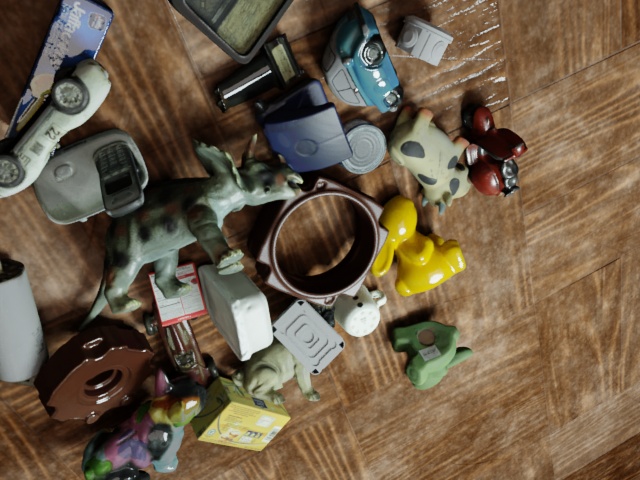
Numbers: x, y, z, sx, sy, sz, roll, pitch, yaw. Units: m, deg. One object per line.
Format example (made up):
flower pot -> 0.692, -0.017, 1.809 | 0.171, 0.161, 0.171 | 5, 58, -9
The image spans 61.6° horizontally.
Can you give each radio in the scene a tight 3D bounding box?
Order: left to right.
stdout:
radio -> -0.088, -0.361, 0.693 | 0.131, 0.073, 0.229 | 32, 99, -32

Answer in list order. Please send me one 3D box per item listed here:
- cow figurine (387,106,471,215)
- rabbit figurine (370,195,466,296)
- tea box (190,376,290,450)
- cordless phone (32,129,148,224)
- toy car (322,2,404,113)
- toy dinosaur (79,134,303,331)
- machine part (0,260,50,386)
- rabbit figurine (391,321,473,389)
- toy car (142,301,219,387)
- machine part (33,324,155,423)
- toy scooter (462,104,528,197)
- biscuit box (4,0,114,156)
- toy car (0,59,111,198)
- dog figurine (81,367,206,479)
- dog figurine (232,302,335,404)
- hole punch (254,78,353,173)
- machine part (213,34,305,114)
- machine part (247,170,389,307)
cow figurine -> 0.192, -0.129, 0.923 | 0.194, 0.086, 0.127 | 29, 95, -34
rabbit figurine -> 0.154, 0.005, 0.977 | 0.162, 0.122, 0.173 | -27, 109, 3
tea box -> -0.149, 0.327, 1.003 | 0.098, 0.068, 0.169 | -48, 135, 5
cordless phone -> -0.292, -0.060, 0.695 | 0.147, 0.184, 0.088 | -26, 127, -9
toy car -> 0.056, -0.257, 0.800 | 0.103, 0.109, 0.161 | -19, 136, 14
toy dinosaur -> -0.224, -0.017, 0.781 | 0.405, 0.192, 0.131 | -22, 168, 11
machine part -> -0.452, 0.119, 0.783 | 0.079, 0.079, 0.242 | -9, 117, -18
rabbit figurine -> 0.229, 0.242, 1.131 | 0.159, 0.121, 0.170 | -27, 141, -17
toy car -> -0.237, 0.185, 0.923 | 0.089, 0.053, 0.201 | -16, 121, -12
machine part -> -0.350, 0.212, 0.849 | 0.179, 0.056, 0.179 | -31, 146, -24
toy scooter -> 0.311, -0.142, 0.935 | 0.075, 0.135, 0.183 | -29, 124, -9
biscuit box -> -0.328, -0.211, 0.676 | 0.059, 0.063, 0.202 | 22, 106, -31
toy car -> -0.324, -0.131, 0.636 | 0.201, 0.074, 0.056 | -47, 125, 5
dog figurine -> -0.286, 0.309, 0.885 | 0.191, 0.109, 0.219 | -12, 142, -40
dog figurine -> -0.065, 0.184, 0.979 | 0.172, 0.121, 0.190 | 2, 100, -27
hole punch -> -0.020, -0.159, 0.804 | 0.116, 0.092, 0.142 | -32, 142, -2
machine part -> -0.093, -0.235, 0.778 | 0.139, 0.039, 0.084 | -35, 132, -5
machine part -> -0.002, -0.003, 0.891 | 0.201, 0.087, 0.201 | 24, 100, -24
